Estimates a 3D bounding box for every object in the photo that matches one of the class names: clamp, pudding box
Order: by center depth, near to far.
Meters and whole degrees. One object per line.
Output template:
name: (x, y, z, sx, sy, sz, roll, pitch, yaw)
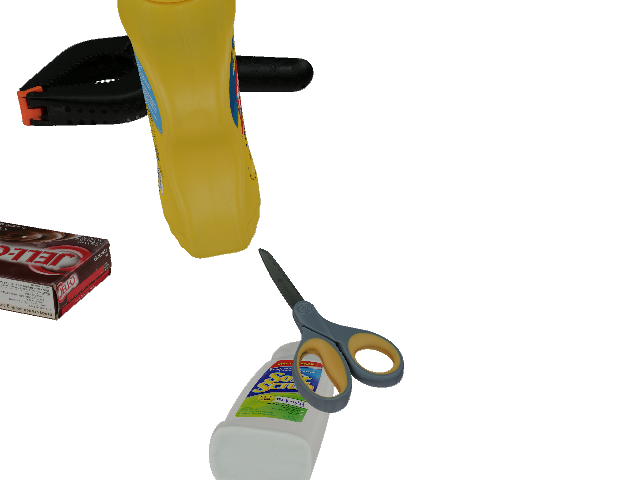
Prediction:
clamp: (-0.121, -0.128, 0.801, 0.209, 0.036, 0.165, -30, 49, -31)
pudding box: (-0.245, 0.024, 0.890, 0.114, 0.039, 0.090, 7, 24, 17)

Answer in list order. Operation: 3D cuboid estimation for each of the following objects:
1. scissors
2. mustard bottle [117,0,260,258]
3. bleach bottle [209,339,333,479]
scissors: (0.008, 0.063, 0.871, 0.096, 0.016, 0.202, -4, 37, -8)
mustard bottle: (-0.069, -0.085, 0.559, 0.058, 0.096, 0.192, -9, -41, -4)
bleach bottle: (-0.040, 0.165, 1.110, 0.102, 0.068, 0.250, 5, 19, 6)
